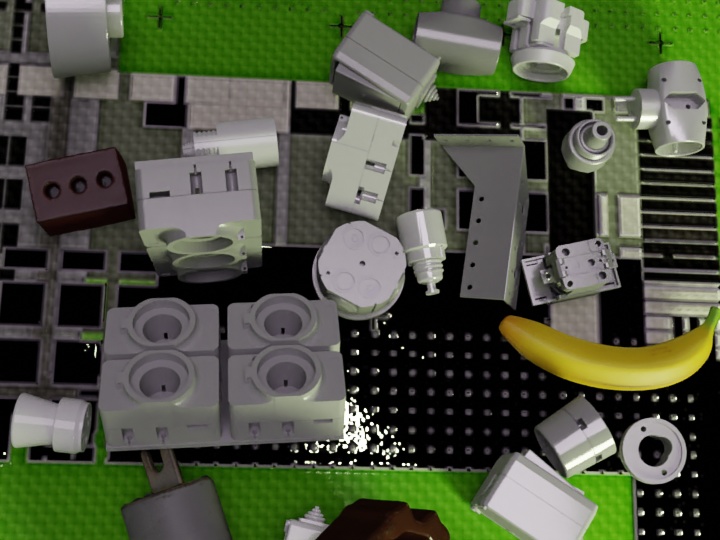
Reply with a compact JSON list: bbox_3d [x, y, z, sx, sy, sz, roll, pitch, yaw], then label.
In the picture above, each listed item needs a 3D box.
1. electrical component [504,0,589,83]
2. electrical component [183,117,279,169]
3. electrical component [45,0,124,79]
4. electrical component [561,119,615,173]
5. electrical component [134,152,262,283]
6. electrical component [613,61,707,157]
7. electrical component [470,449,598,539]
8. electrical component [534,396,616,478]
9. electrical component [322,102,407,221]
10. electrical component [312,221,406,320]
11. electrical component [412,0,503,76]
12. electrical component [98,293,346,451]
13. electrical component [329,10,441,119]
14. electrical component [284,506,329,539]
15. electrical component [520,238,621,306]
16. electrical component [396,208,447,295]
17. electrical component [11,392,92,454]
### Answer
[{"bbox_3d":[0.167,-0.205,0.970,0.078,0.058,0.057,14,80,-26],"label":"electrical component"},{"bbox_3d":[-0.113,-0.107,0.934,0.081,0.043,0.043,-6,78,-6],"label":"electrical component"},{"bbox_3d":[-0.234,-0.218,0.918,0.060,0.108,0.108,-3,78,-11],"label":"electrical component"},{"bbox_3d":[0.205,-0.113,0.952,0.043,0.062,0.043,1,78,-5],"label":"electrical component"},{"bbox_3d":[-0.126,-0.037,0.862,0.089,0.150,0.061,-6,77,-6],"label":"electrical component"},{"bbox_3d":[0.269,-0.146,0.974,0.079,0.043,0.077,-1,78,-5],"label":"electrical component"},{"bbox_3d":[0.149,0.194,0.880,0.096,0.061,0.061,34,77,3],"label":"electrical component"},{"bbox_3d":[0.179,0.141,0.899,0.047,0.055,0.055,-30,82,-6],"label":"electrical component"},{"bbox_3d":[0.001,-0.095,0.922,0.056,0.050,0.089,16,102,-1],"label":"electrical component"},{"bbox_3d":[0.000,0.000,0.916,0.080,0.051,0.080,1,77,-5],"label":"electrical component"},{"bbox_3d":[0.089,-0.221,0.976,0.077,0.043,0.079,10,77,-3],"label":"electrical component"},{"bbox_3d":[-0.108,0.079,0.860,0.186,0.060,0.105,-2,46,-5],"label":"electrical component"},{"bbox_3d":[0.024,-0.169,0.949,0.096,0.061,0.061,33,77,3],"label":"electrical component"},{"bbox_3d":[-0.036,0.238,0.855,0.061,0.061,0.096,14,77,-2],"label":"electrical component"},{"bbox_3d":[0.185,0.001,0.925,0.081,0.064,0.042,-12,78,-7],"label":"electrical component"},{"bbox_3d":[0.056,-0.017,0.930,0.040,0.040,0.078,-8,79,-7],"label":"electrical component"},{"bbox_3d":[-0.249,0.124,0.870,0.055,0.045,0.045,7,77,-4],"label":"electrical component"}]
